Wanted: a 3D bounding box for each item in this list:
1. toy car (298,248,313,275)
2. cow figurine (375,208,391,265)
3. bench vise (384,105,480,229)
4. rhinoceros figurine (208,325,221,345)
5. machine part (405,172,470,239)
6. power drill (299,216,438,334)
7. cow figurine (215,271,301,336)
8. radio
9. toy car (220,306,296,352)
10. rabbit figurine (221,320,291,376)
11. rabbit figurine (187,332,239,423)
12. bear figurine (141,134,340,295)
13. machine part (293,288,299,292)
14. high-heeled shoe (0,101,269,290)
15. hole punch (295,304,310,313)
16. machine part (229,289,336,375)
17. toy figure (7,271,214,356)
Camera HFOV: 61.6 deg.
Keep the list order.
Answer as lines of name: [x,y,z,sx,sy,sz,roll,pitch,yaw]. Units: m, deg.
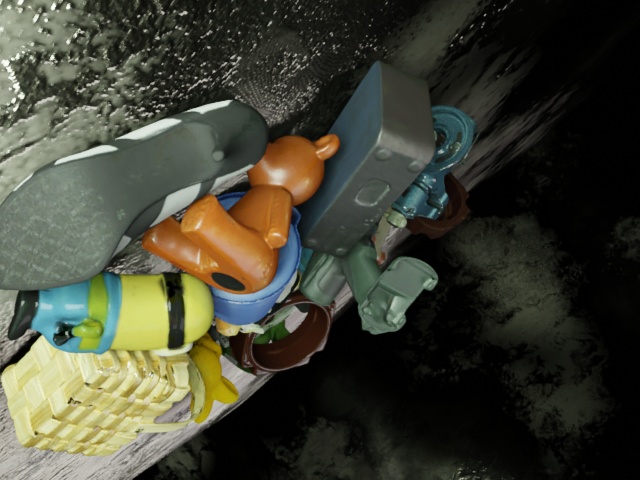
toy car: [-0.002,-0.003,0.891,0.109,0.102,0.162,-32,-164,5]
cow figurine: [0.070,-0.005,1.033,0.086,0.127,0.195,14,-108,57]
bench vise: [0.153,-0.134,0.840,0.223,0.129,0.240,-45,146,3]
rhinoceros figurine: [-0.270,0.216,0.990,0.190,0.073,0.112,-26,151,-42]
machine part: [0.223,-0.087,1.118,0.179,0.179,0.056,-31,167,-34]
power drill: [0.068,0.012,0.726,0.086,0.207,0.232,28,102,-37]
cow figurine: [-0.099,0.098,0.884,0.167,0.068,0.098,-54,136,-20]
radio: [0.045,-0.086,0.656,0.073,0.131,0.229,16,139,-20]
toy car: [-0.140,0.174,1.199,0.202,0.073,0.056,-31,169,-35]
rabbit figurine: [-0.135,0.222,1.268,0.170,0.159,0.121,-50,165,-32]
rabbit figurine: [-0.206,0.210,0.864,0.122,0.162,0.173,-26,-177,-25]
bear figurine: [-0.067,-0.049,0.547,0.120,0.131,0.196,-9,-128,48]
machine part: [-0.091,0.077,0.988,0.243,0.079,0.079,-31,165,-39]
high-heeled shoe: [-0.158,-0.044,0.442,0.249,0.086,0.145,-23,-160,3]
hole punch: [-0.038,0.080,1.181,0.142,0.092,0.115,-37,138,1]
machine part: [-0.076,0.174,1.105,0.201,0.087,0.201,-5,122,-30]
toy figure: [-0.191,0.068,0.515,0.180,0.082,0.089,12,146,-33]
